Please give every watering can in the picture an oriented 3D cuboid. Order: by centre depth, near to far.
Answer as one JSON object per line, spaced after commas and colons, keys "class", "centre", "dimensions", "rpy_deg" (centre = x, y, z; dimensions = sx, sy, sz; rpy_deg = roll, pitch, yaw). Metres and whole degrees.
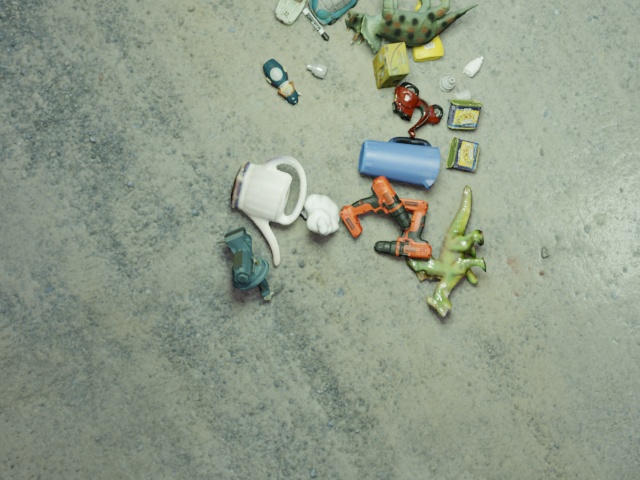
{"class": "watering can", "centre": [-0.170, -0.101, 1.581], "dimensions": [0.224, 0.105, 0.343], "rpy_deg": [18, 105, 2]}

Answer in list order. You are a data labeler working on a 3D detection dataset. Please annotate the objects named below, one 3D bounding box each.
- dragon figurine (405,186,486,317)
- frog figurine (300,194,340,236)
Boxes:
{"class": "dragon figurine", "centre": [0.398, 0.038, 1.669], "dimensions": [0.243, 0.121, 0.413], "rpy_deg": [-6, 83, 1]}
{"class": "frog figurine", "centre": [0.005, -0.080, 1.580], "dimensions": [0.123, 0.159, 0.137], "rpy_deg": [-32, 95, -7]}
